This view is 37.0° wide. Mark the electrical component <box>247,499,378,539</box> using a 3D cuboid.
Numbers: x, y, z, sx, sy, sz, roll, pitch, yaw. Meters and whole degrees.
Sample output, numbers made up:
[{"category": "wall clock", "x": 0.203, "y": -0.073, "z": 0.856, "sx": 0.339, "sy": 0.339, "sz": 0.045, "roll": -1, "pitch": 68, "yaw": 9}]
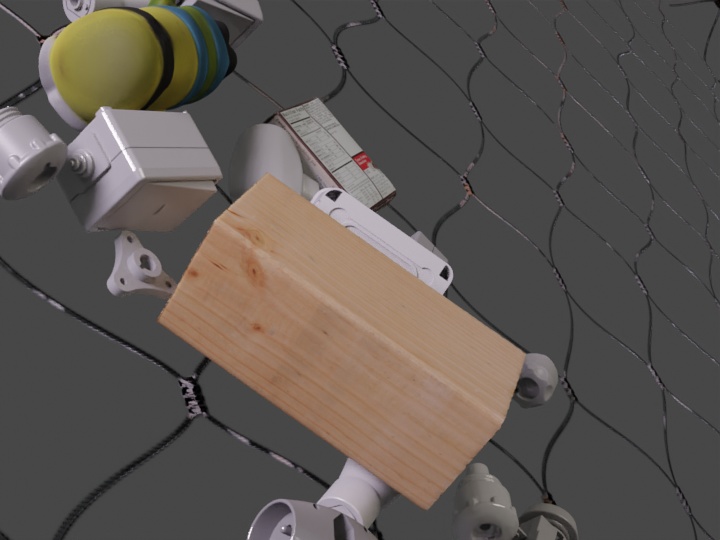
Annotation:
[{"category": "electrical component", "x": -0.023, "y": 0.180, "z": 0.613, "sx": 0.077, "sy": 0.043, "sz": 0.079, "roll": 33, "pitch": 35, "yaw": -32}]

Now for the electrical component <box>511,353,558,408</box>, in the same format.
[{"category": "electrical component", "x": 0.156, "y": 0.094, "z": 0.962, "sx": 0.043, "sy": 0.043, "sz": 0.062, "roll": 53, "pitch": 28, "yaw": -1}]

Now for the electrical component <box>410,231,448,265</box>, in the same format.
[{"category": "electrical component", "x": 0.024, "y": -0.002, "z": 0.873, "sx": 0.075, "sy": 0.047, "sz": 0.083, "roll": 45, "pitch": 30, "yaw": -12}]

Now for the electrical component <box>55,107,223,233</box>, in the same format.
[{"category": "electrical component", "x": -0.143, "y": -0.060, "z": 0.681, "sx": 0.096, "sy": 0.062, "sz": 0.061, "roll": -10, "pitch": 66, "yaw": -58}]

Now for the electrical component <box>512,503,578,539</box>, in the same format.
[{"category": "electrical component", "x": 0.137, "y": 0.209, "z": 0.809, "sx": 0.066, "sy": 0.048, "sz": 0.055, "roll": 47, "pitch": 37, "yaw": -11}]

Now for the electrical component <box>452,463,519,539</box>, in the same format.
[{"category": "electrical component", "x": 0.089, "y": 0.169, "z": 0.785, "sx": 0.048, "sy": 0.048, "sz": 0.062, "roll": 38, "pitch": 26, "yaw": -24}]

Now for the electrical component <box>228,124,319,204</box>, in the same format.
[{"category": "electrical component", "x": -0.058, "y": -0.062, "z": 0.823, "sx": 0.079, "sy": 0.043, "sz": 0.077, "roll": 31, "pitch": 36, "yaw": -33}]

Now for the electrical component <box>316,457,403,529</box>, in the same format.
[{"category": "electrical component", "x": -0.001, "y": 0.144, "z": 0.686, "sx": 0.044, "sy": 0.044, "sz": 0.065, "roll": 52, "pitch": 34, "yaw": -1}]

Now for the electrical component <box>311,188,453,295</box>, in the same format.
[{"category": "electrical component", "x": 0.000, "y": 0.000, "z": 0.776, "sx": 0.113, "sy": 0.078, "sz": 0.057, "roll": 35, "pitch": -4, "yaw": -8}]

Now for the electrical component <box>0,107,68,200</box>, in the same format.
[{"category": "electrical component", "x": -0.206, "y": -0.075, "z": 0.628, "sx": 0.062, "sy": 0.048, "sz": 0.048, "roll": 47, "pitch": 29, "yaw": 3}]

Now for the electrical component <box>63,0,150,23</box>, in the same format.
[{"category": "electrical component", "x": -0.185, "y": -0.197, "z": 0.792, "sx": 0.065, "sy": 0.044, "sz": 0.044, "roll": -13, "pitch": 69, "yaw": -53}]

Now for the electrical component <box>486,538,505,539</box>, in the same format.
[{"category": "electrical component", "x": 0.096, "y": 0.220, "z": 0.740, "sx": 0.062, "sy": 0.048, "sz": 0.048, "roll": 55, "pitch": 29, "yaw": -10}]

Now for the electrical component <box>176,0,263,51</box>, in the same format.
[{"category": "electrical component", "x": -0.125, "y": -0.210, "z": 0.870, "sx": 0.096, "sy": 0.062, "sz": 0.061, "roll": 17, "pitch": 46, "yaw": -47}]
